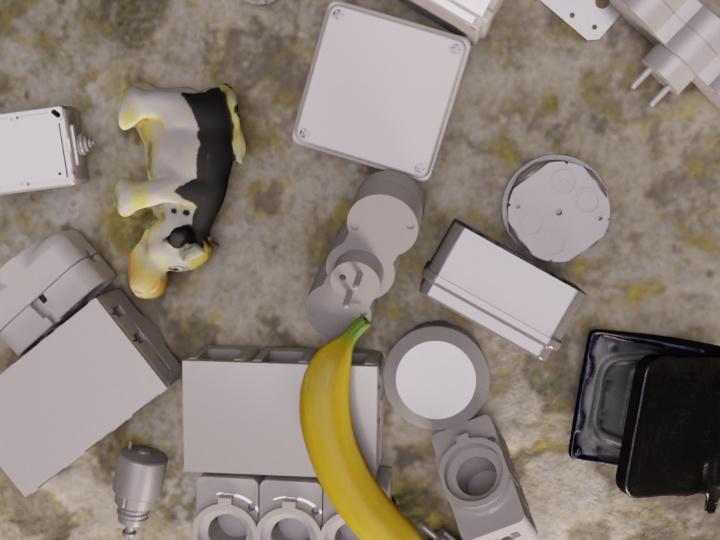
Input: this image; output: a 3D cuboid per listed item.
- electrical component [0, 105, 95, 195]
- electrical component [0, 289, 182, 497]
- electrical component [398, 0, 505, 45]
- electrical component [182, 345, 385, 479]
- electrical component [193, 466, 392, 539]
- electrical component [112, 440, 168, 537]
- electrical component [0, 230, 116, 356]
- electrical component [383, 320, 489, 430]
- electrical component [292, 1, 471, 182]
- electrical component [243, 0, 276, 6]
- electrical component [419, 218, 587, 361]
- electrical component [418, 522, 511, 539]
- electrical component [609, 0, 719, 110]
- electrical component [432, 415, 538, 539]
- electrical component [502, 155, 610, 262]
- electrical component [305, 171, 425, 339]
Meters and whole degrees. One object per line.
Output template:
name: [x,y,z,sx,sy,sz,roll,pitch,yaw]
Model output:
electrical component: [-0.254,-0.094,0.842,0.096,0.061,0.061,-7,97,-1]
electrical component: [-0.229,0.096,0.862,0.150,0.061,0.089,-38,92,10]
electrical component: [0.054,-0.215,0.764,0.109,0.108,0.056,31,98,1]
electrical component: [-0.058,0.109,0.845,0.150,0.061,0.089,1,98,6]
electrical component: [-0.052,0.204,0.857,0.150,0.061,0.089,2,98,6]
electrical component: [-0.182,0.180,0.880,0.040,0.040,0.078,13,100,5]
electrical component: [-0.252,0.014,0.857,0.095,0.053,0.059,-40,92,10]
electrical component: [0.060,0.079,0.833,0.080,0.051,0.080,1,98,6]
electrical component: [0.017,-0.133,0.805,0.109,0.056,0.108,17,100,4]
electrical component: [-0.079,-0.224,0.800,0.048,0.062,0.048,1,98,6]
electrical component: [0.104,0.014,0.805,0.113,0.078,0.057,29,97,2]
electrical component: [0.070,0.232,0.855,0.076,0.047,0.083,40,100,0]
electrical component: [0.230,-0.153,0.779,0.138,0.052,0.073,43,100,-3]
electrical component: [0.093,0.163,0.815,0.050,0.055,0.089,-23,54,9]
electrical component: [0.147,-0.045,0.805,0.080,0.051,0.080,1,98,6]
electrical component: [0.000,0.000,0.792,0.052,0.073,0.138,25,124,-4]
